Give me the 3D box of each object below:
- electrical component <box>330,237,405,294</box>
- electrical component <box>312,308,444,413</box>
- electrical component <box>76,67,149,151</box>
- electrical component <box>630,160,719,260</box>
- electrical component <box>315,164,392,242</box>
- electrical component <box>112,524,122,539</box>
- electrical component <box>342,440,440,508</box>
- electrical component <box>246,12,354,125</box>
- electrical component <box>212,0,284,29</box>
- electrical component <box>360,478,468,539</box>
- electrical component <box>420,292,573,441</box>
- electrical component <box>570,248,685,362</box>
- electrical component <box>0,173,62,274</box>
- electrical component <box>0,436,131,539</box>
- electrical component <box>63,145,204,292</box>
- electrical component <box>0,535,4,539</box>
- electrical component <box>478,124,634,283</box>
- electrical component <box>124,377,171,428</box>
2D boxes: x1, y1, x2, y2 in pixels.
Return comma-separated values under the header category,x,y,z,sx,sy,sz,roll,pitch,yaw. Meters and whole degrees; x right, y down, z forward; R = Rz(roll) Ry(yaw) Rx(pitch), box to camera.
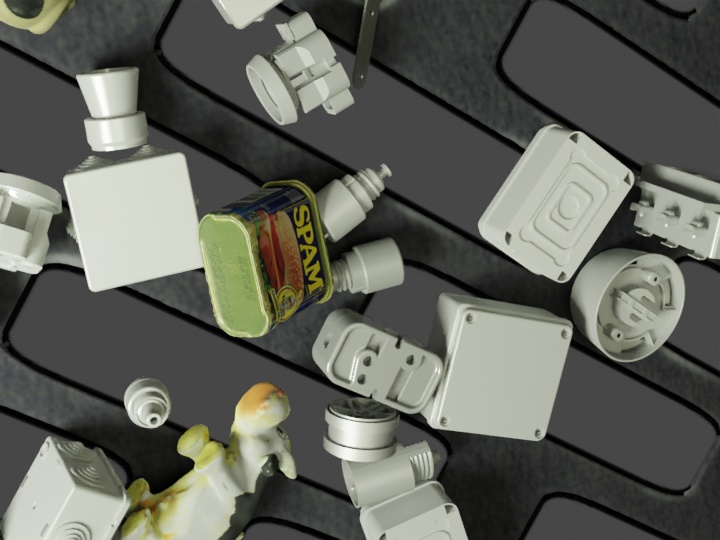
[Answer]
category,x,y,z,sx,sy,sz,roll,pitch,yaw
electrical component,0.000,0.000,0.871,0.078,0.040,0.040,-15,107,-14
electrical component,0.013,0.072,0.881,0.095,0.059,0.053,25,94,-21
electrical component,-0.180,-0.118,0.784,0.045,0.045,0.055,-10,106,-15
electrical component,0.283,-0.049,0.905,0.079,0.121,0.063,5,104,-19
electrical component,-0.008,-0.056,0.855,0.078,0.040,0.040,-39,111,-9
electrical component,-0.192,0.248,0.857,0.061,0.062,0.096,-33,110,-8
electrical component,0.030,0.170,0.918,0.081,0.043,0.043,-15,107,-14
electrical component,-0.049,-0.146,0.812,0.057,0.058,0.078,-33,111,-11
electrical component,-0.082,-0.236,0.785,0.100,0.048,0.099,-37,111,-6
electrical component,0.054,0.247,0.937,0.078,0.057,0.113,-22,109,-10
electrical component,0.113,0.082,0.917,0.109,0.056,0.108,10,100,-19
electrical component,0.235,0.029,0.939,0.099,0.064,0.099,-4,104,-17
electrical component,-0.247,-0.034,0.770,0.058,0.078,0.057,18,76,-20
electrical component,-0.226,0.184,0.813,0.048,0.100,0.099,28,93,-34
electrical component,-0.169,-0.040,0.803,0.100,0.048,0.099,-13,106,-14
electrical component,-0.339,0.200,0.799,0.089,0.062,0.150,-37,111,-7
electrical component,0.162,-0.056,0.899,0.078,0.057,0.113,33,91,-21
electrical component,-0.163,0.106,0.833,0.035,0.061,0.035,-4,104,-17
